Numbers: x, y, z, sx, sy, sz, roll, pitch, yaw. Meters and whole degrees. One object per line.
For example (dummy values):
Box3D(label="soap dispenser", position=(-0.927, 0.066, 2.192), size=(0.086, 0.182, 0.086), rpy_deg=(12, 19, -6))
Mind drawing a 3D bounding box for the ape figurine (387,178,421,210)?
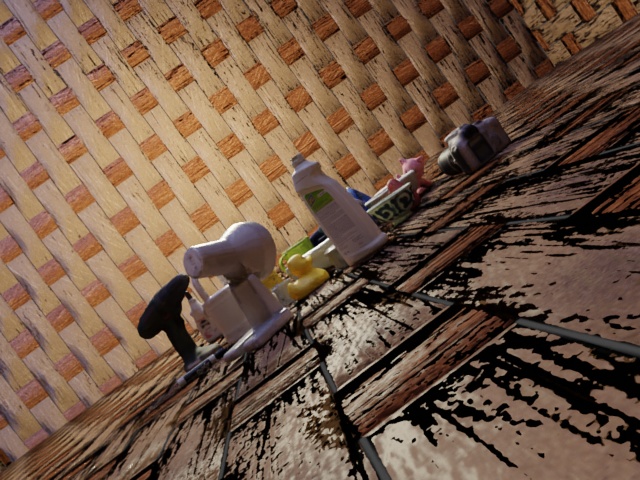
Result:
Box3D(label="ape figurine", position=(0.200, -0.112, 1.410), size=(0.078, 0.092, 0.076), rpy_deg=(-36, 3, -7))

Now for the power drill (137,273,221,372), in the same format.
Box3D(label="power drill", position=(-0.347, 0.212, 1.421), size=(0.229, 0.208, 0.076), rpy_deg=(-35, 3, 28))

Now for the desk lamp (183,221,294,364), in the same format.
Box3D(label="desk lamp", position=(-0.146, 0.081, 1.065), size=(0.117, 0.213, 0.204), rpy_deg=(-34, 3, 33))

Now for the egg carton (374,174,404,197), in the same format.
Box3D(label="egg carton", position=(0.245, -0.153, 1.846), size=(0.150, 0.069, 0.107), rpy_deg=(-33, 4, 47))

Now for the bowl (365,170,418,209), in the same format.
Box3D(label="bowl", position=(0.210, -0.118, 1.587), size=(0.167, 0.075, 0.167), rpy_deg=(-36, 2, 2))

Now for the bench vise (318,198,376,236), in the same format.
Box3D(label="bench vise", position=(0.052, -0.093, 1.584), size=(0.207, 0.220, 0.122), rpy_deg=(-34, 4, 43))

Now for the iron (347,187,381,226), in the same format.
Box3D(label="iron", position=(0.118, -0.098, 1.702), size=(0.118, 0.141, 0.258), rpy_deg=(-36, 2, 7))

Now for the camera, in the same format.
Box3D(label="camera", position=(0.338, -0.214, 1.326), size=(0.143, 0.101, 0.136), rpy_deg=(-37, 3, -24))

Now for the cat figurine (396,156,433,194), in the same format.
Box3D(label="cat figurine", position=(0.267, -0.190, 1.672), size=(0.067, 0.118, 0.127), rpy_deg=(-37, 3, -27))

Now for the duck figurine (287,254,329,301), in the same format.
Box3D(label="duck figurine", position=(-0.039, 0.074, 1.240), size=(0.105, 0.086, 0.077), rpy_deg=(-38, 3, -39))

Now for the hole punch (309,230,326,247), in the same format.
Box3D(label="hole punch", position=(0.016, 0.006, 1.728), size=(0.109, 0.091, 0.101), rpy_deg=(-37, 3, -16))

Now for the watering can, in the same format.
Box3D(label="watering can", position=(-0.218, 0.133, 1.325), size=(0.172, 0.194, 0.101), rpy_deg=(-35, 3, 15))

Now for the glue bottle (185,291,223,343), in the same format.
Box3D(label="glue bottle", position=(-0.360, 0.228, 1.746), size=(0.078, 0.173, 0.037), rpy_deg=(-35, 3, 20))
